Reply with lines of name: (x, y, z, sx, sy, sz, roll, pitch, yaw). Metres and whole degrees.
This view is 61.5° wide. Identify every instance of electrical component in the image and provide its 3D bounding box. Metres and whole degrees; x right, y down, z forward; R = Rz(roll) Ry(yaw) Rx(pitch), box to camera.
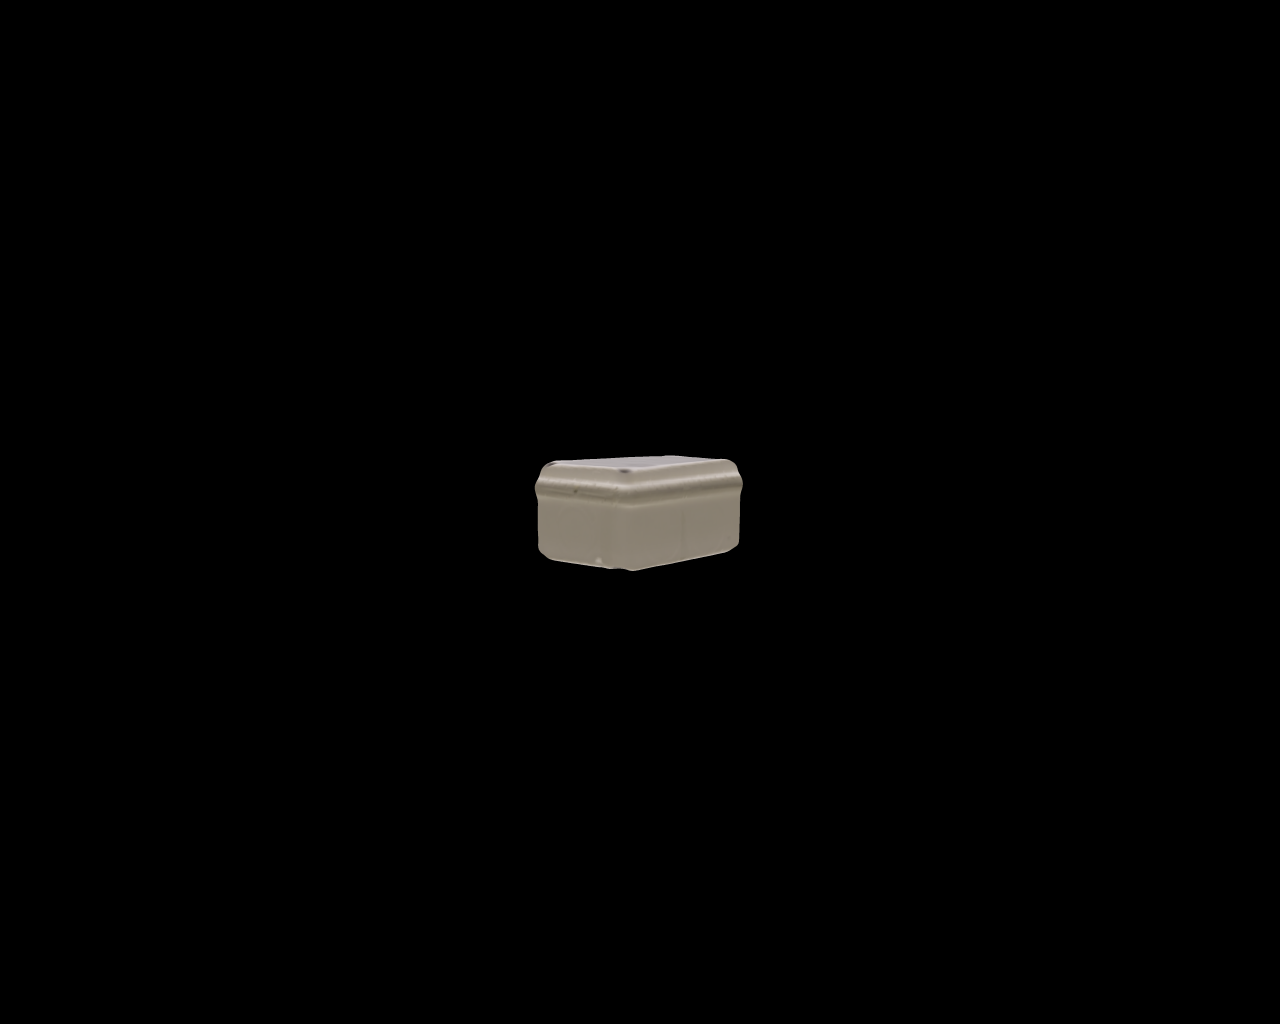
electrical component: (0.001, -0.003, 0.650, 0.078, 0.057, 0.113, 6, 9, 43)
